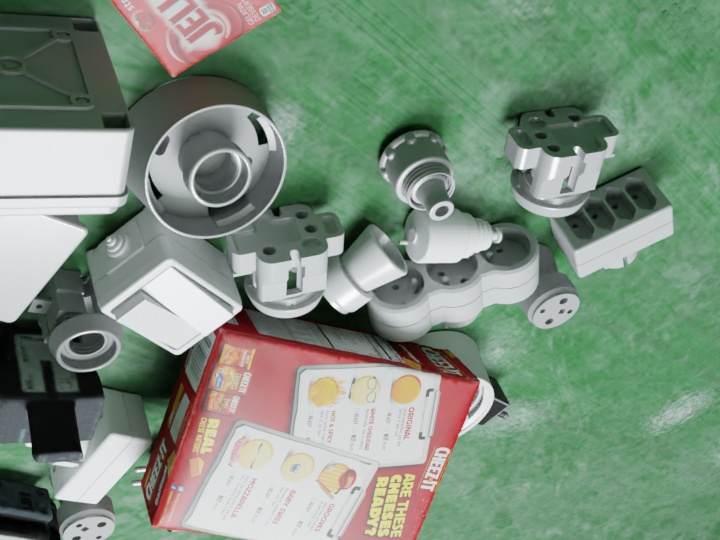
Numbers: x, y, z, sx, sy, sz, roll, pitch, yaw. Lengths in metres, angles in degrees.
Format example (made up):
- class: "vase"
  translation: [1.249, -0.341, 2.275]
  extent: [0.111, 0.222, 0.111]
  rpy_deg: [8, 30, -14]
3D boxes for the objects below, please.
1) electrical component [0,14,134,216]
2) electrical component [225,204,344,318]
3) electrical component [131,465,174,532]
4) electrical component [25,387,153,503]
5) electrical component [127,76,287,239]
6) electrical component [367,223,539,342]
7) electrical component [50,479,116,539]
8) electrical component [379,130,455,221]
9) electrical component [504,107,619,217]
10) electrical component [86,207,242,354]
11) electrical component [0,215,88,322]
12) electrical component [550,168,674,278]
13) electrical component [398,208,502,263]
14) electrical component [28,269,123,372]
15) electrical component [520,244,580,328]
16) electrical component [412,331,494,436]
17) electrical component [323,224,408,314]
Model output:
- class: "electrical component"
  translation: [-0.180, -0.081, 0.547]
  extent: [0.109, 0.108, 0.056]
  rpy_deg: [-3, 134, -25]
- class: "electrical component"
  translation: [-0.052, -0.005, 0.742]
  extent: [0.078, 0.058, 0.057]
  rpy_deg: [-12, 136, -16]
- class: "electrical component"
  translation: [-0.150, 0.166, 0.884]
  extent: [0.074, 0.052, 0.138]
  rpy_deg: [-2, 136, -25]
- class: "electrical component"
  translation: [-0.215, 0.131, 0.816]
  extent: [0.076, 0.047, 0.083]
  rpy_deg: [20, 123, -41]
- class: "electrical component"
  translation: [-0.096, -0.069, 0.659]
  extent: [0.099, 0.064, 0.099]
  rpy_deg: [-16, 129, -21]
- class: "electrical component"
  translation: [0.073, 0.019, 0.837]
  extent: [0.138, 0.052, 0.073]
  rpy_deg: [-19, 141, -7]
- class: "electrical component"
  translation: [-0.223, 0.188, 0.868]
  extent: [0.045, 0.055, 0.045]
  rpy_deg: [-14, 139, -13]
- class: "electrical component"
  translation: [0.044, -0.060, 0.724]
  extent: [0.048, 0.062, 0.048]
  rpy_deg: [-15, 140, -13]
- class: "electrical component"
  translation: [0.139, -0.075, 0.762]
  extent: [0.078, 0.058, 0.057]
  rpy_deg: [-11, 136, -17]
- class: "electrical component"
  translation: [-0.132, 0.007, 0.709]
  extent: [0.062, 0.061, 0.096]
  rpy_deg: [-35, 140, 13]
- class: "electrical component"
  translation: [-0.225, -0.024, 0.635]
  extent: [0.100, 0.048, 0.100]
  rpy_deg: [22, 122, -42]
- class: "electrical component"
  translation: [0.202, -0.027, 0.857]
  extent: [0.083, 0.047, 0.075]
  rpy_deg: [-25, 142, 0]
- class: "electrical component"
  translation: [0.069, -0.025, 0.794]
  extent: [0.078, 0.040, 0.040]
  rpy_deg: [-1, 135, -27]
- class: "electrical component"
  translation: [-0.185, 0.034, 0.715]
  extent: [0.066, 0.055, 0.048]
  rpy_deg: [9, 130, -35]
- class: "electrical component"
  translation: [0.146, 0.013, 0.866]
  extent: [0.045, 0.055, 0.045]
  rpy_deg: [-15, 140, -13]
- class: "electrical component"
  translation: [0.064, 0.110, 0.927]
  extent: [0.108, 0.060, 0.108]
  rpy_deg: [-15, 140, -13]
- class: "electrical component"
  translation: [0.000, 0.000, 0.783]
  extent: [0.055, 0.045, 0.045]
  rpy_deg: [-37, 140, 15]
